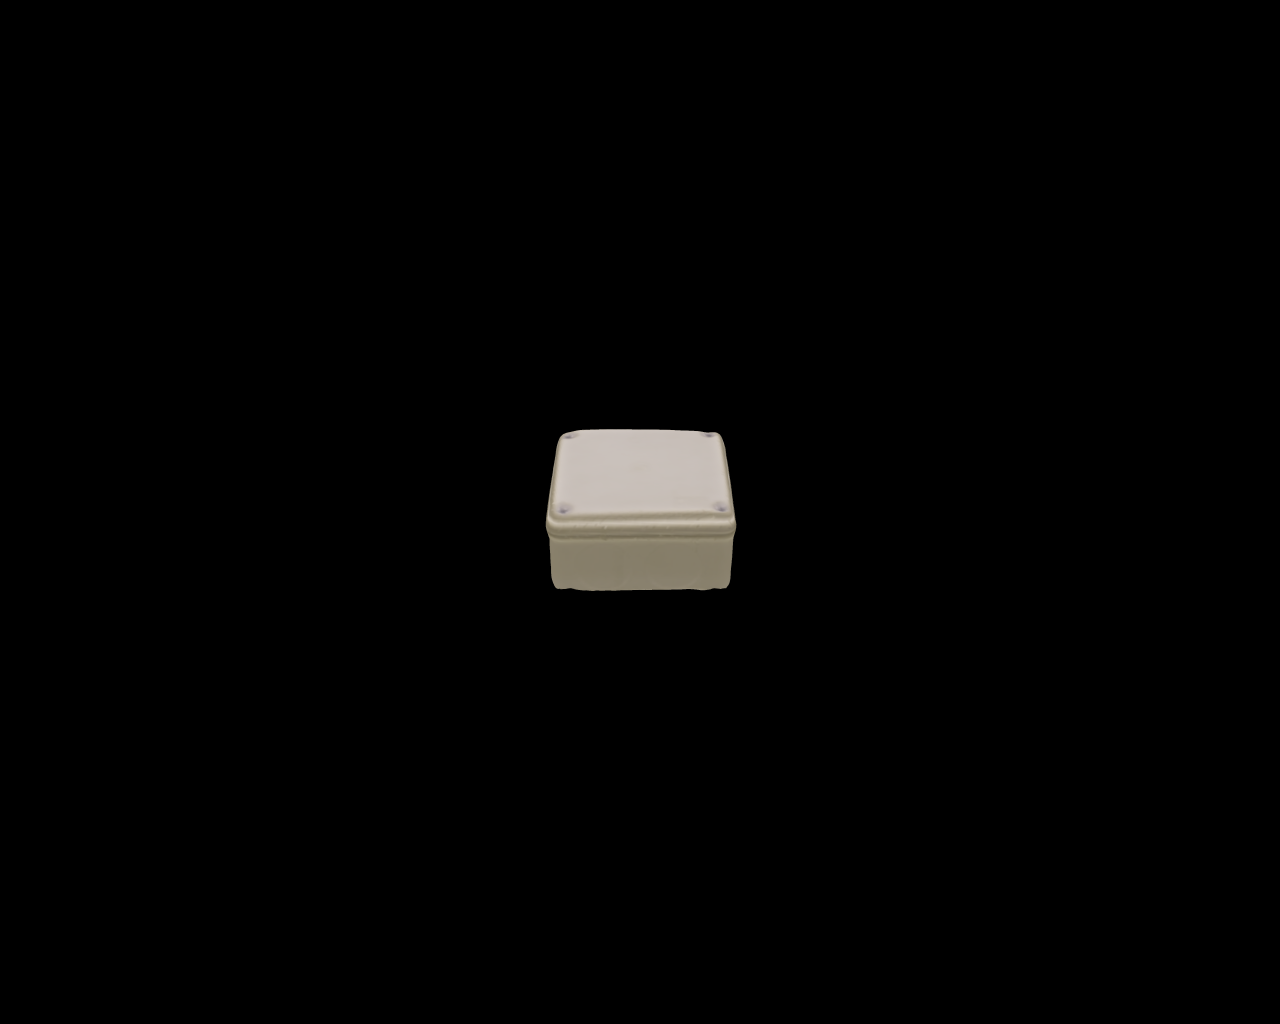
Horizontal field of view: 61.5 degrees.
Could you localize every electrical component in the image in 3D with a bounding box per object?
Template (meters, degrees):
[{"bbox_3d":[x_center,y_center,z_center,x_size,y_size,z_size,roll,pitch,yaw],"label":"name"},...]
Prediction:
[{"bbox_3d":[0.001,-0.003,0.650,0.109,0.056,0.109,0,32,0],"label":"electrical component"}]
